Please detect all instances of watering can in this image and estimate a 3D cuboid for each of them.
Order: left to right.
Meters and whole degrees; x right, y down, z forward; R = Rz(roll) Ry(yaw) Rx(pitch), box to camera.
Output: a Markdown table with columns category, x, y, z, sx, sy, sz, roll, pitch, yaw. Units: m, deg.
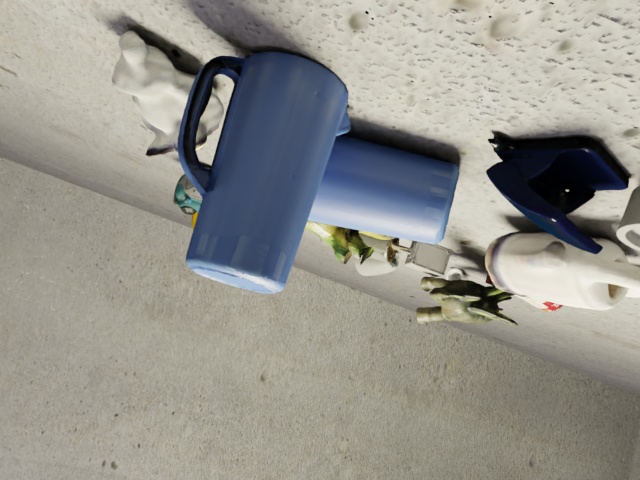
| category | x | y | z | sx | sy | sz | roll | pitch | yaw |
| --- | --- | --- | --- | --- | --- | --- | --- | --- | --- |
| watering can | 0.335 | 0.035 | 0.730 | 0.346 | 0.104 | 0.224 | 15 | 175 | -36 |

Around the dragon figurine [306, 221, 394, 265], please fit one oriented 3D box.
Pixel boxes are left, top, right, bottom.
| category | x | y | z | sx | sy | sz | roll | pitch | yaw |
| --- | --- | --- | --- | --- | --- | --- | --- | --- | --- |
| dragon figurine | 0.003 | -0.048 | 0.962 | 0.244 | 0.122 | 0.409 | 21 | -175 | 20 |

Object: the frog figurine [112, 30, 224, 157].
| category | x | y | z | sx | sy | sz | roll | pitch | yaw |
| --- | --- | --- | --- | --- | --- | --- | --- | --- | --- |
| frog figurine | -0.203 | -0.199 | 0.676 | 0.138 | 0.124 | 0.156 | 21 | 138 | 51 |
